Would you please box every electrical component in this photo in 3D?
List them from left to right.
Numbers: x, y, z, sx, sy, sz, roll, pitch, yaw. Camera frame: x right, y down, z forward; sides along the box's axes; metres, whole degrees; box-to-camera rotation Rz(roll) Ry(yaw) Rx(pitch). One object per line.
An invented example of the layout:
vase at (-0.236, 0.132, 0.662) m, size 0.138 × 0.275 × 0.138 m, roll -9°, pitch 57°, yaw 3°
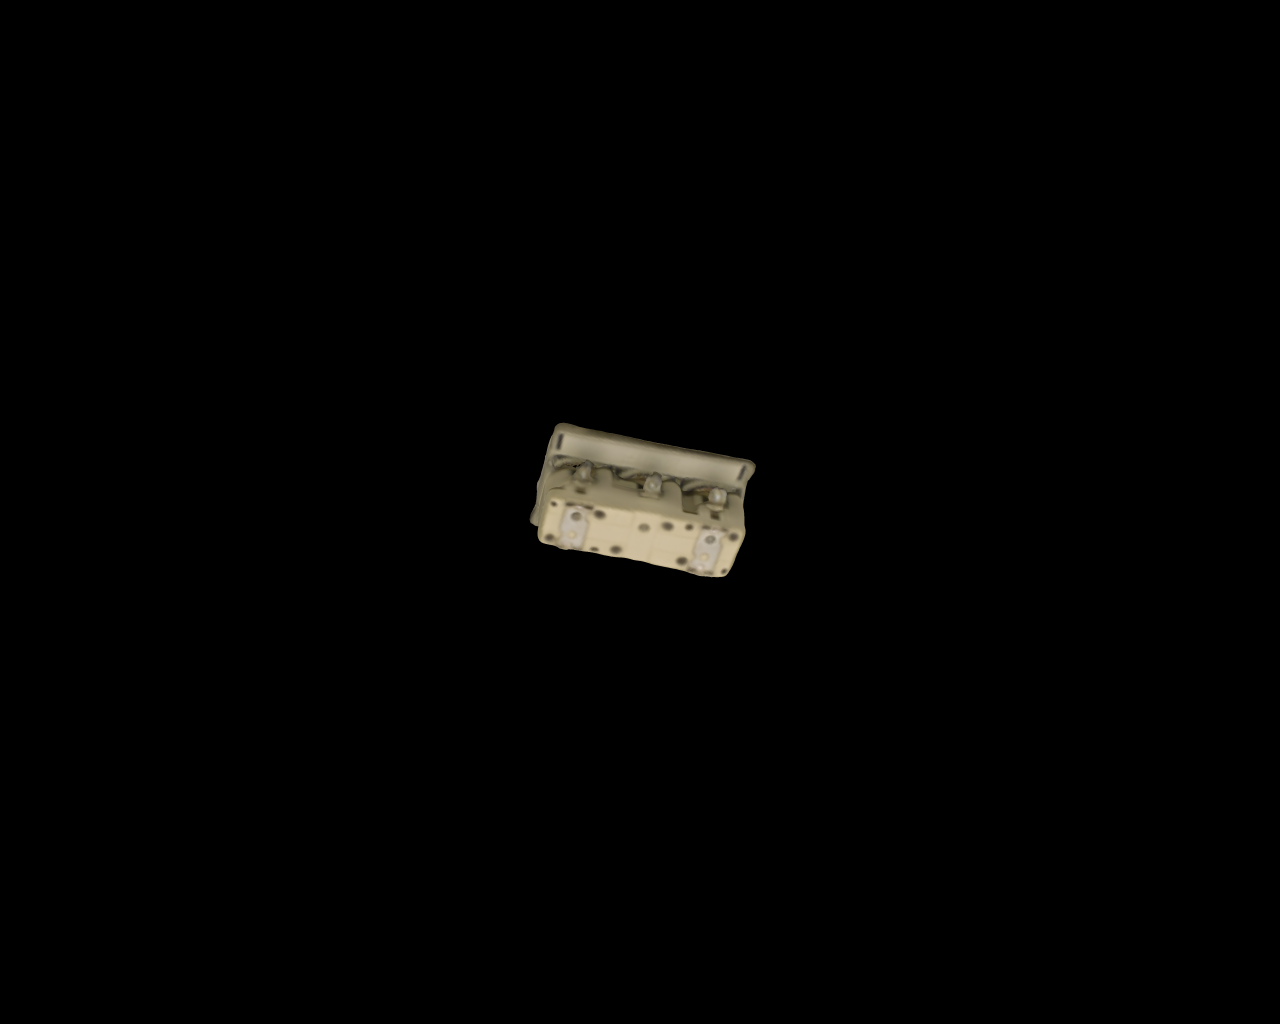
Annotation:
electrical component at (0.001, -0.003, 0.650) m, size 0.121 × 0.078 × 0.063 m, roll 12°, pitch 40°, yaw -10°
